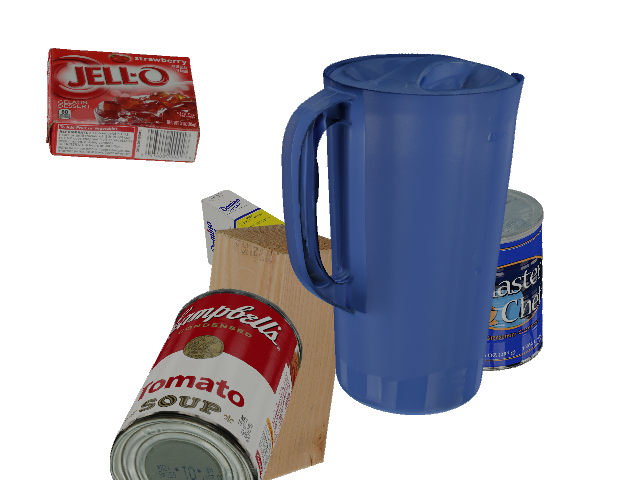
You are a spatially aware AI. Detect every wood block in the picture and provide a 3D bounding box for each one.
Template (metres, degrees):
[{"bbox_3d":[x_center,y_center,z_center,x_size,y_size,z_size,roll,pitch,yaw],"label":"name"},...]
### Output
[{"bbox_3d":[-0.045,0.097,0.957,0.090,0.206,0.090,18,16,39],"label":"wood block"}]

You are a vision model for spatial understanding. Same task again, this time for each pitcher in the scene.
[{"bbox_3d":[0.057,-0.003,0.745,0.149,0.243,0.145,4,21,9],"label":"pitcher"}]

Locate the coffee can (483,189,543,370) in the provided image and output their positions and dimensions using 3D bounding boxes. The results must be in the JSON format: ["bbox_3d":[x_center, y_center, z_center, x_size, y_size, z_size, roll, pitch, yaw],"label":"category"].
[{"bbox_3d":[0.156,0.035,0.995,0.103,0.140,0.103,-5,28,3],"label":"coffee can"}]

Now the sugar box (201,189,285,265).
[{"bbox_3d":[-0.062,0.017,1.200,0.048,0.093,0.176,-26,41,-31],"label":"sugar box"}]

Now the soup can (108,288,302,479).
[{"bbox_3d":[-0.051,0.078,0.499,0.068,0.068,0.102,0,29,12],"label":"soup can"}]

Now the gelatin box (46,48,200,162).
[{"bbox_3d":[-0.121,-0.084,0.652,0.089,0.073,0.030,2,-45,-16],"label":"gelatin box"}]
